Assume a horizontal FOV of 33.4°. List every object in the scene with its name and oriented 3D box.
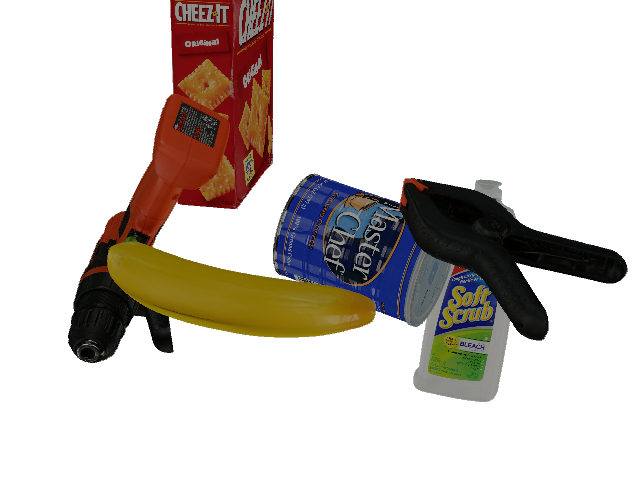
[{"bbox_3d":[-0.065,0.028,0.672,0.198,0.037,0.069,16,33,26],"label":"banana"},{"bbox_3d":[0.042,0.008,0.983,0.140,0.103,0.102,20,7,20],"label":"coffee can"},{"bbox_3d":[-0.163,0.061,1.088,0.210,0.036,0.164,11,20,34],"label":"clamp"},{"bbox_3d":[0.170,0.054,1.225,0.103,0.251,0.068,9,15,16],"label":"bleach bottle"},{"bbox_3d":[0.134,0.002,0.774,0.120,0.039,0.172,-14,44,-39],"label":"clamp"},{"bbox_3d":[-0.093,-0.159,1.082,0.072,0.214,0.164,6,22,9],"label":"cracker box"},{"bbox_3d":[-0.143,-0.012,0.861,0.057,0.188,0.184,26,30,-16],"label":"power drill"}]
